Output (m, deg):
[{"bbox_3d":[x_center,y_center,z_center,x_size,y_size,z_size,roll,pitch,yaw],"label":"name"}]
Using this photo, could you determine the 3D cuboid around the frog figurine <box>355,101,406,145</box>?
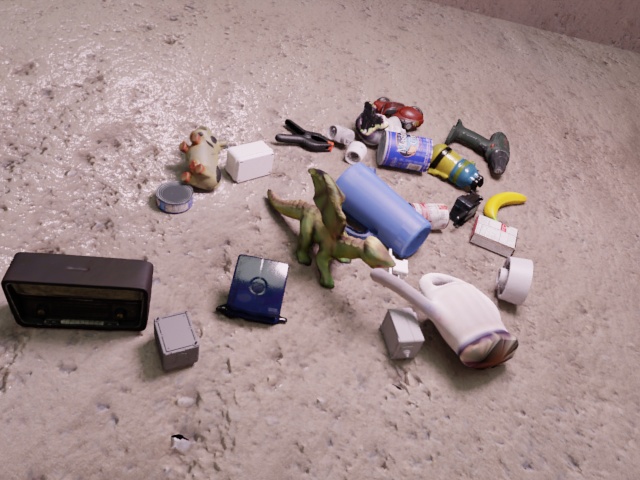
[{"bbox_3d":[0.189,-0.346,1.611,0.139,0.122,0.158,34,8,32],"label":"frog figurine"}]

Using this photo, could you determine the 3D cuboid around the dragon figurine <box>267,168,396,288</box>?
[{"bbox_3d":[0.003,-0.056,1.119,0.123,0.237,0.416,-27,58,-32],"label":"dragon figurine"}]

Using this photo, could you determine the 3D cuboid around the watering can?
[{"bbox_3d":[0.261,0.150,1.029,0.346,0.102,0.229,11,36,-37],"label":"watering can"}]
